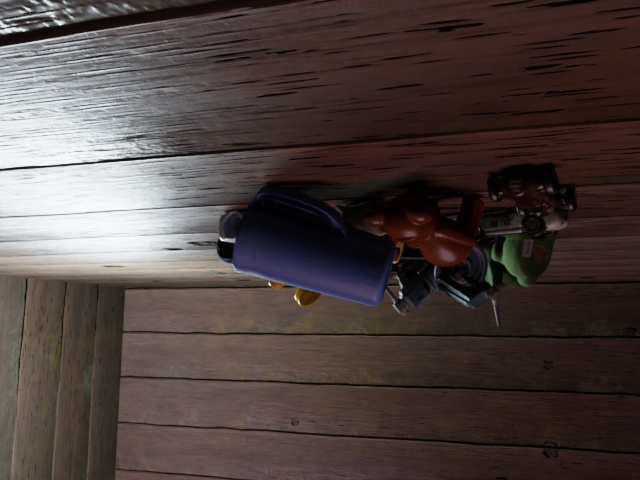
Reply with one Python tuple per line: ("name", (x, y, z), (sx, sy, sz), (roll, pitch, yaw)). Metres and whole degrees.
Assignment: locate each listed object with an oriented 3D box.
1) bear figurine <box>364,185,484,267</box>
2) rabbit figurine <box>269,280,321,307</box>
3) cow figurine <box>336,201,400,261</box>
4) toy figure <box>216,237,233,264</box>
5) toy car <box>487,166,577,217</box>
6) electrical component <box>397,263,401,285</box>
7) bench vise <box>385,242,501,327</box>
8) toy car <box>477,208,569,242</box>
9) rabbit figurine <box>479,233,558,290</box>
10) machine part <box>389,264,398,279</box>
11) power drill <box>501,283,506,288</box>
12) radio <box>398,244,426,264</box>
("bear figurine", (0.165, -0.037, 0.841), (0.120, 0.132, 0.195), (-8, 150, 41))
("rabbit figurine", (-0.027, 0.074, 1.263), (0.173, 0.162, 0.122), (10, 178, -9))
("cow figurine", (0.077, 0.009, 0.965), (0.127, 0.085, 0.194), (10, 131, -7))
("toy figure", (-0.195, 0.017, 1.238), (0.089, 0.082, 0.180), (18, -179, 7))
("toy car", (0.315, -0.062, 0.785), (0.089, 0.053, 0.202), (-9, 167, 34))
("electrical component", (0.218, 0.050, 1.323), (0.048, 0.119, 0.074), (-2, 169, 19))
("bench vise", (0.253, 0.082, 1.052), (0.224, 0.128, 0.241), (-30, -158, -10))
("toy car", (0.357, -0.029, 1.003), (0.073, 0.056, 0.202), (-1, 176, -43))
("rabbit figurine", (0.408, 0.030, 1.162), (0.121, 0.159, 0.170), (-6, -170, -24))
("machine part", (0.169, 0.068, 1.562), (0.201, 0.087, 0.201), (1, 173, -5))
("power drill", (0.421, 0.062, 1.319), (0.232, 0.086, 0.207), (-30, -178, -11))
("radio", (0.169, 0.014, 1.224), (0.230, 0.073, 0.131), (-1, 172, 3))
